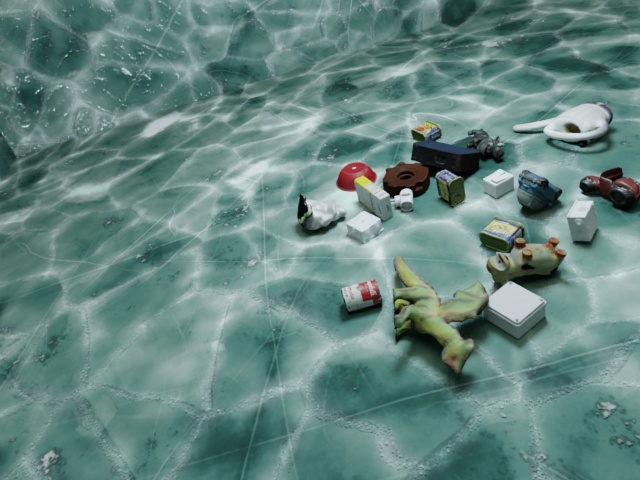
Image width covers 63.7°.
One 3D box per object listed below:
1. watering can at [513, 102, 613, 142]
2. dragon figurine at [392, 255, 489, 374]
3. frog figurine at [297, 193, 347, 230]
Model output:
[{"bbox_3d":[0.905,-0.430,1.891,0.226,0.102,0.351,-28,28,-18],"label":"watering can"},{"bbox_3d":[0.300,0.155,1.299,0.242,0.119,0.420,-6,38,13],"label":"dragon figurine"},{"bbox_3d":[0.005,-0.090,1.787,0.159,0.121,0.139,10,14,-28],"label":"frog figurine"}]
